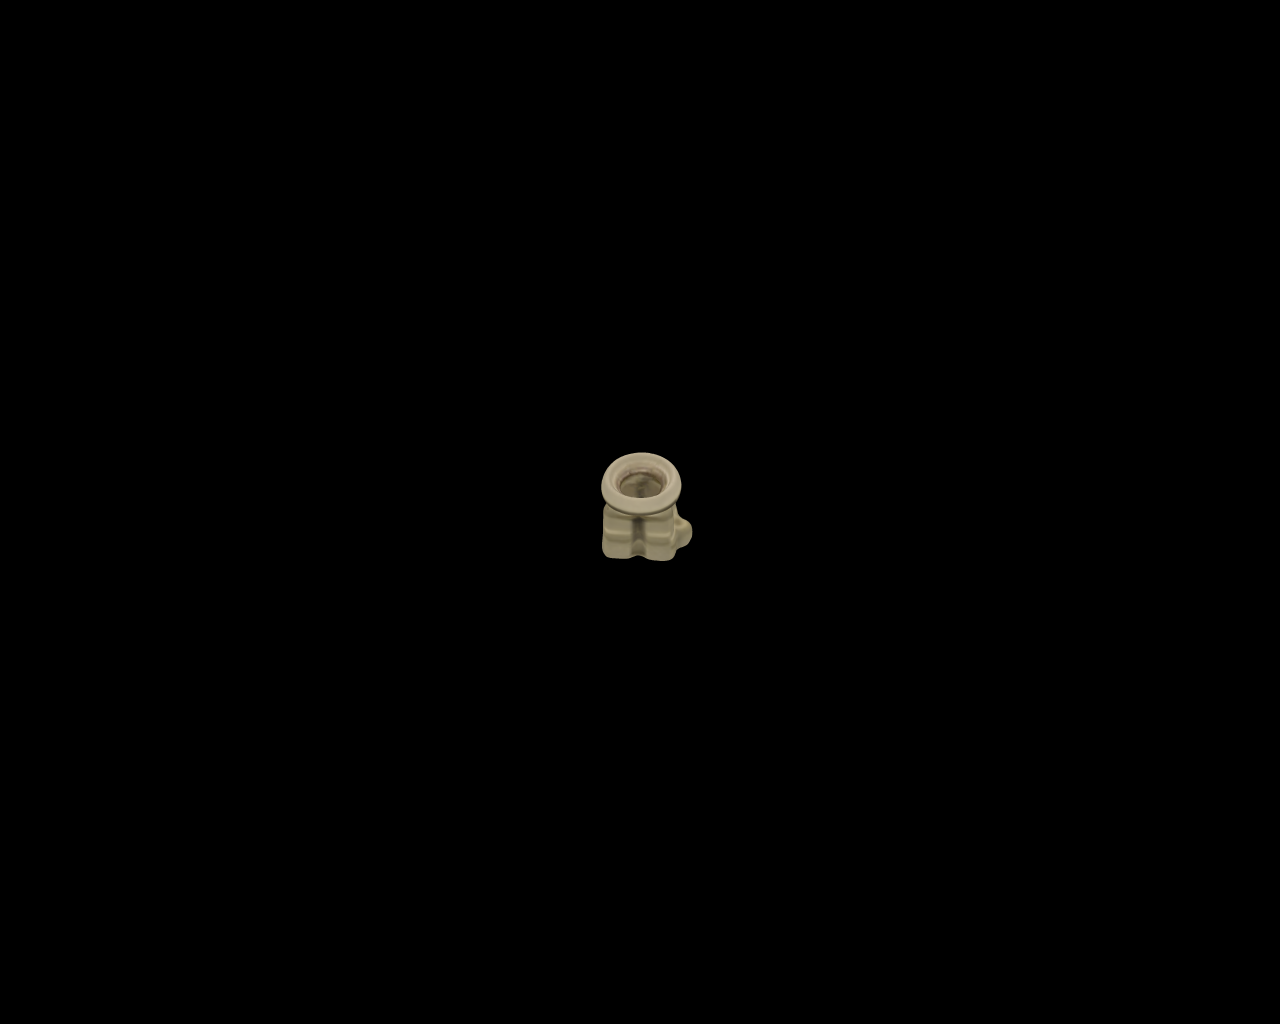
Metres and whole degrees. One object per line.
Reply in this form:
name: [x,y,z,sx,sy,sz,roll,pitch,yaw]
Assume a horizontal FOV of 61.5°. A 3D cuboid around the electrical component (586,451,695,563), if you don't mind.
electrical component: [0.001,-0.003,0.650,0.066,0.055,0.048,2,43,2]
